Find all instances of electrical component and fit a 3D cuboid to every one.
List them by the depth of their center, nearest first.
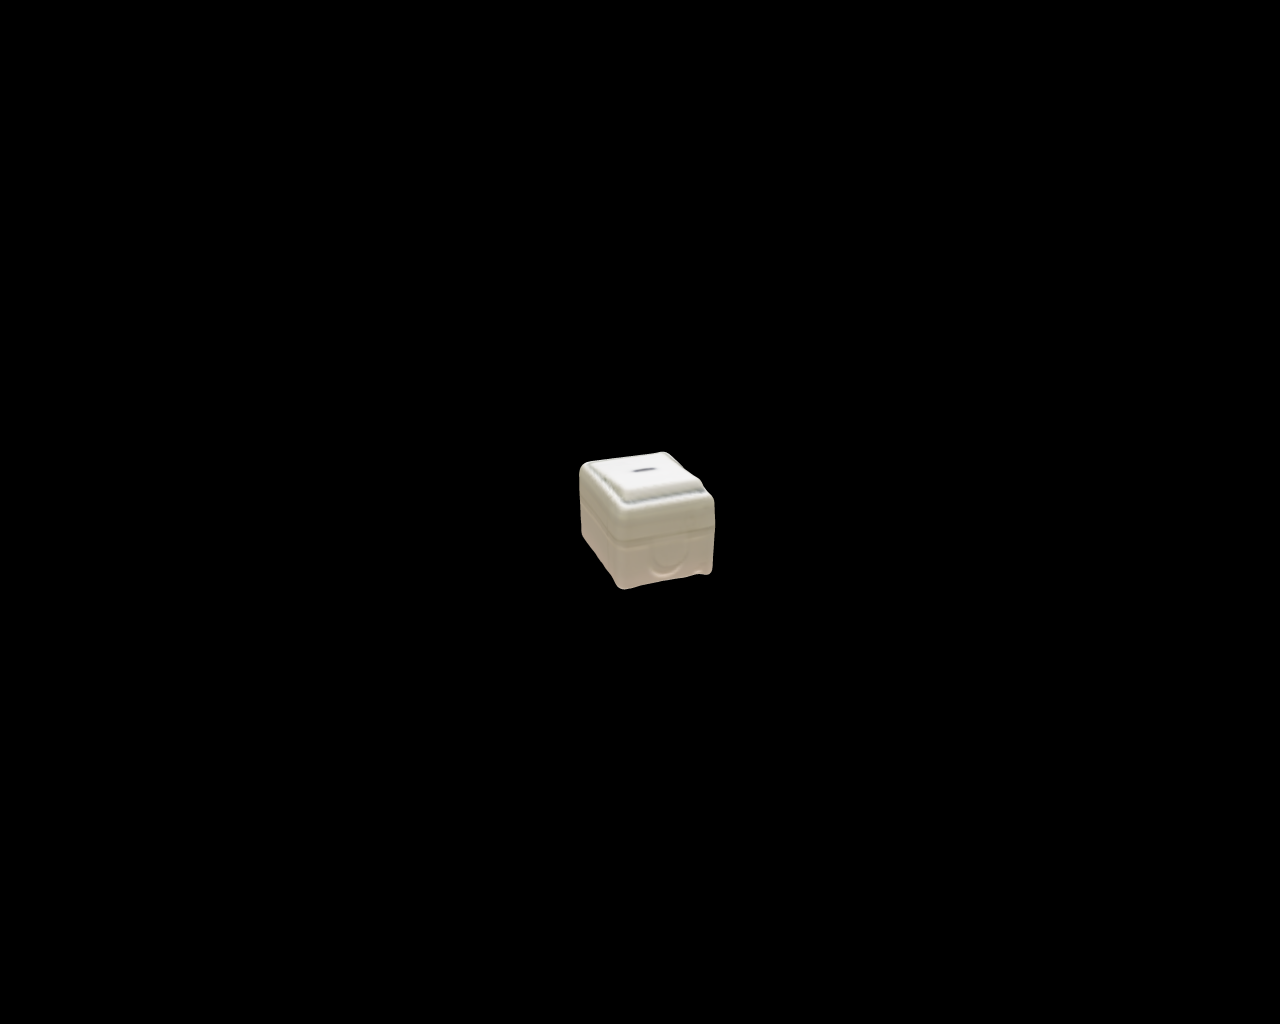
[{"bbox_3d":[0.001,-0.003,0.650,0.062,0.061,0.096,-8,26,-18],"label":"electrical component"}]
